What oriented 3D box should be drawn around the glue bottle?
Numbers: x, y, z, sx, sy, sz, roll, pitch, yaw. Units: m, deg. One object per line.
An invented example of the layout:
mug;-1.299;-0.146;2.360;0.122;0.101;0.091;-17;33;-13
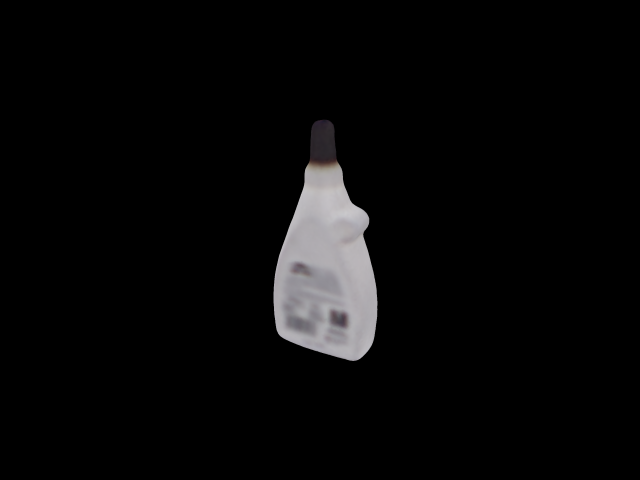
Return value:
glue bottle;0.004;0.001;0.400;0.078;0.173;0.037;14;32;24
